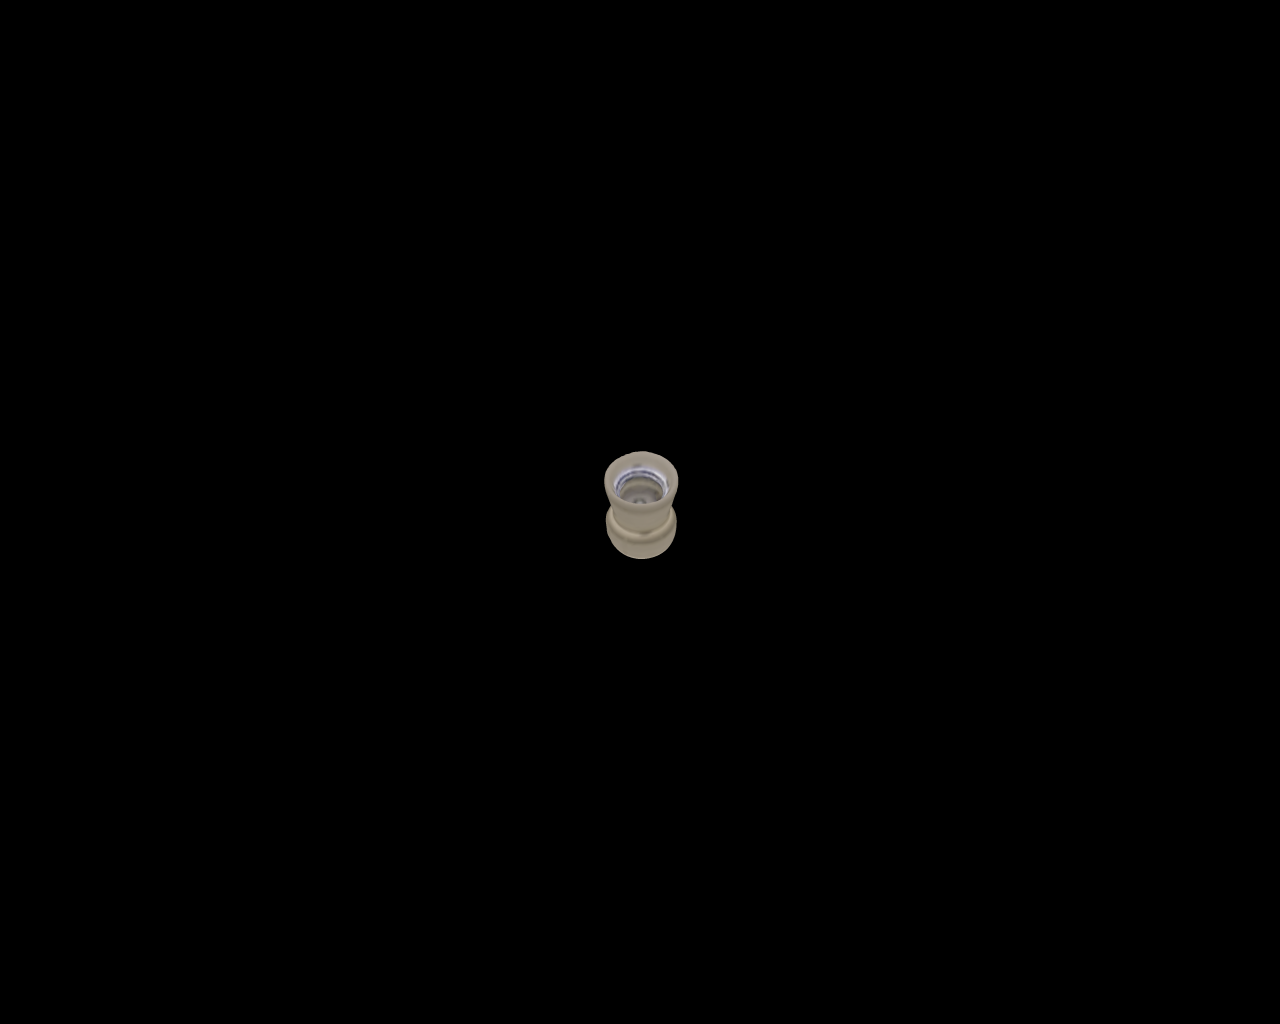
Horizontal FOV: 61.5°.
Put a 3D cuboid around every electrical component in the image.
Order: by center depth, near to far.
[{"bbox_3d":[0.001,-0.003,0.650,0.045,0.045,0.055,0,-40,0],"label":"electrical component"}]
